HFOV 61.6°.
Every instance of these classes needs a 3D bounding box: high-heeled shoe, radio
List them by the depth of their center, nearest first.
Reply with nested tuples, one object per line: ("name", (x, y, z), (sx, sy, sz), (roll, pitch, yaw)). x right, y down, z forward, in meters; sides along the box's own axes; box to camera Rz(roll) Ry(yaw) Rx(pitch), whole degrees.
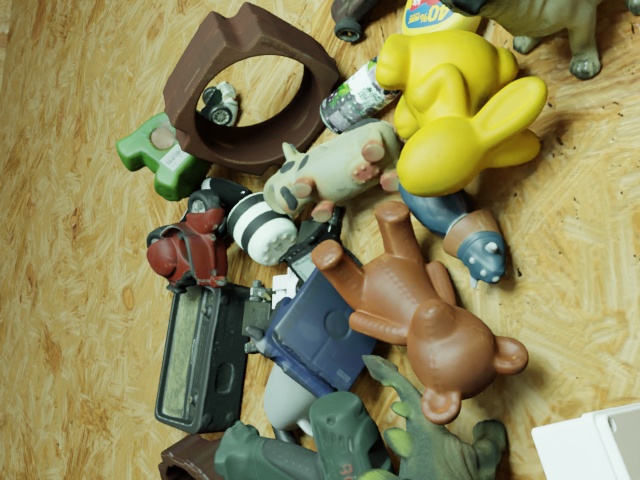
("radio", (-0.176, 0.172, 0.823), (0.131, 0.073, 0.229), (1, 82, 46))
("high-heeled shoe", (-0.180, -0.011, 0.838), (0.249, 0.086, 0.145), (-13, 50, 66))

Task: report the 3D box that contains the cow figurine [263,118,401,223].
("cow figurine", (0.009, -0.088, 0.667), (0.195, 0.085, 0.127), (-24, 32, 29))

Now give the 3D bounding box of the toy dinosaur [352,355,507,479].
("toy dinosaur", (0.121, 0.285, 0.398), (0.105, 0.198, 0.472), (-51, 48, 30))

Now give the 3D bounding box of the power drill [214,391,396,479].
("power drill", (-0.007, 0.274, 0.566), (0.207, 0.086, 0.231), (-5, 100, 37))

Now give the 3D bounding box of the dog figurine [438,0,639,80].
("dog figurine", (0.192, -0.243, 0.443), (0.121, 0.190, 0.172), (34, 104, 45))

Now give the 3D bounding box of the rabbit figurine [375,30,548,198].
("rabbit figurine", (0.131, -0.110, 0.524), (0.163, 0.121, 0.173), (7, 56, 18))

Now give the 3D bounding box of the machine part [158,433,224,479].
("machine part", (-0.145, 0.345, 0.721), (0.180, 0.056, 0.179), (21, 123, 36))

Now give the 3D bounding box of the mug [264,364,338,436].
("mug", (-0.019, 0.190, 0.657), (0.110, 0.081, 0.107), (51, 126, 35))

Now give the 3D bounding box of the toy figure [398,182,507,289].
("toy figure", (0.140, -0.019, 0.545), (0.058, 0.064, 0.155), (-32, 57, -6))

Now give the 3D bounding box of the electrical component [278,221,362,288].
("electrical component", (0.013, 0.045, 0.665), (0.119, 0.048, 0.075), (48, 128, -5))

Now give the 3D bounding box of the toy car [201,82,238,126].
("toy car", (-0.204, -0.186, 0.945), (0.201, 0.056, 0.074), (-49, 44, 26))

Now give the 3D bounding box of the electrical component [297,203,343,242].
("electrical component", (-0.001, -0.002, 0.712), (0.063, 0.021, 0.094), (12, 83, 46))

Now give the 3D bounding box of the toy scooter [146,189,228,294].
("toy scooter", (-0.184, 0.024, 0.775), (0.184, 0.075, 0.135), (-36, 70, 39))

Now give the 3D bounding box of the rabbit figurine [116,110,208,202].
("rabbit figurine", (-0.224, -0.134, 0.851), (0.159, 0.121, 0.170), (-60, -4, -15))

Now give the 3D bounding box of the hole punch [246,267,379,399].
("hole punch", (0.005, 0.102, 0.600), (0.092, 0.142, 0.116), (-42, 11, 27))

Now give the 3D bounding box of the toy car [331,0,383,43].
("toy car", (0.066, -0.320, 0.655), (0.202, 0.053, 0.089), (167, 116, -68))

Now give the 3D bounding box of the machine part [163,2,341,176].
("machine part", (-0.090, -0.193, 0.718), (0.201, 0.201, 0.087), (-47, 47, 30))

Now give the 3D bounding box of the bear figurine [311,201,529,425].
("bear figurine", (0.089, 0.063, 0.509), (0.120, 0.131, 0.196), (-32, 27, -3))

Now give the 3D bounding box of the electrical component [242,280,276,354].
("electrical component", (-0.085, 0.110, 0.762), (0.078, 0.045, 0.102), (6, 86, 45))
